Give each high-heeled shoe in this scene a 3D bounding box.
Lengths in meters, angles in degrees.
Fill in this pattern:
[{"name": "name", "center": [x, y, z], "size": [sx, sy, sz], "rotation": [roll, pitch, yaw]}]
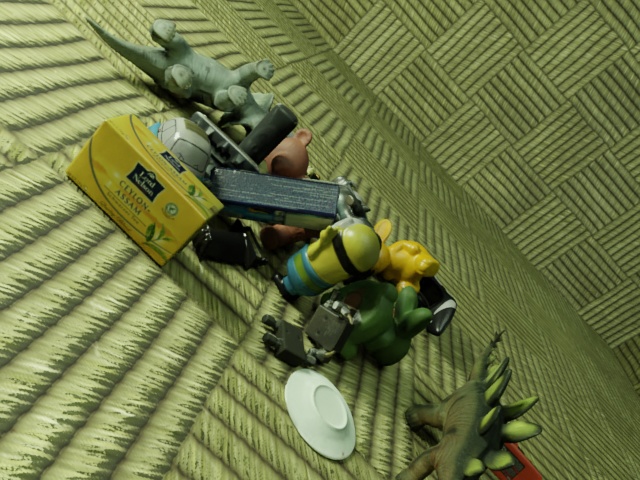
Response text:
[{"name": "high-heeled shoe", "center": [0.231, 0.115, 1.230], "size": [0.145, 0.086, 0.249], "rotation": [42, 19, -6]}]

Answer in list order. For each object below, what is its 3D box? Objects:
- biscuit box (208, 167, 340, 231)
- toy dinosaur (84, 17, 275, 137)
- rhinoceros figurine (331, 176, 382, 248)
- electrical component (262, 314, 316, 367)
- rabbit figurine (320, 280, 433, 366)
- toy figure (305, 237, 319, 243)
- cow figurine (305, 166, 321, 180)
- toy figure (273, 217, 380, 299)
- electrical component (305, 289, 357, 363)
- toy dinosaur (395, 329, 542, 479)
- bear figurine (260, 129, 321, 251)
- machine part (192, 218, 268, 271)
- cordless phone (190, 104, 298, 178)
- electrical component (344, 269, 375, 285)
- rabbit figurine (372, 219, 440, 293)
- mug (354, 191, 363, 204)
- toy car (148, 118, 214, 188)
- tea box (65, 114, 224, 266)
[{"name": "biscuit box", "center": [-0.074, -0.063, 0.838], "size": [0.203, 0.059, 0.063], "rotation": [9, 66, -3]}, {"name": "toy dinosaur", "center": [-0.229, -0.298, 1.006], "size": [0.404, 0.192, 0.131], "rotation": [23, 76, -22]}, {"name": "rhinoceros figurine", "center": [0.067, -0.048, 1.069], "size": [0.112, 0.073, 0.190], "rotation": [15, 43, -54]}, {"name": "electrical component", "center": [-0.044, 0.144, 0.762], "size": [0.094, 0.021, 0.063], "rotation": [35, 26, -28]}, {"name": "rabbit figurine", "center": [0.102, 0.139, 0.901], "size": [0.170, 0.159, 0.121], "rotation": [50, 7, -39]}, {"name": "toy figure", "center": [-0.003, -0.002, 1.027], "size": [0.064, 0.058, 0.155], "rotation": [81, -9, -47]}, {"name": "cow figurine", "center": [-0.034, -0.113, 1.092], "size": [0.068, 0.098, 0.167], "rotation": [44, 22, 5]}, {"name": "toy figure", "center": [0.012, 0.036, 0.832], "size": [0.089, 0.180, 0.082], "rotation": [51, 25, 0]}, {"name": "electrical component", "center": [0.015, 0.131, 0.802], "size": [0.078, 0.102, 0.045], "rotation": [37, 6, 36]}, {"name": "toy dinosaur", "center": [0.235, 0.276, 0.828], "size": [0.105, 0.198, 0.471], "rotation": [50, 24, -5]}, {"name": "bear figurine", "center": [-0.051, -0.093, 0.939], "size": [0.132, 0.120, 0.195], "rotation": [-23, 100, -72]}, {"name": "machine part", "center": [-0.135, 0.005, 0.804], "size": [0.139, 0.039, 0.084], "rotation": [7, 55, -60]}, {"name": "cordless phone", "center": [-0.138, -0.178, 0.896], "size": [0.146, 0.184, 0.089], "rotation": [44, 28, -12]}, {"name": "electrical component", "center": [0.052, 0.030, 1.080], "size": [0.119, 0.048, 0.075], "rotation": [55, 23, 17]}, {"name": "rabbit figurine", "center": [0.154, 0.034, 1.179], "size": [0.173, 0.122, 0.162], "rotation": [4, 53, -33]}, {"name": "mug", "center": [0.062, -0.040, 1.184], "size": [0.109, 0.081, 0.107], "rotation": [42, 34, -30]}, {"name": "toy car", "center": [-0.208, -0.124, 0.793], "size": [0.109, 0.103, 0.162], "rotation": [32, 30, -36]}, {"name": "tea box", "center": [-0.220, -0.064, 0.681], "size": [0.169, 0.098, 0.068], "rotation": [45, 22, -5]}]
